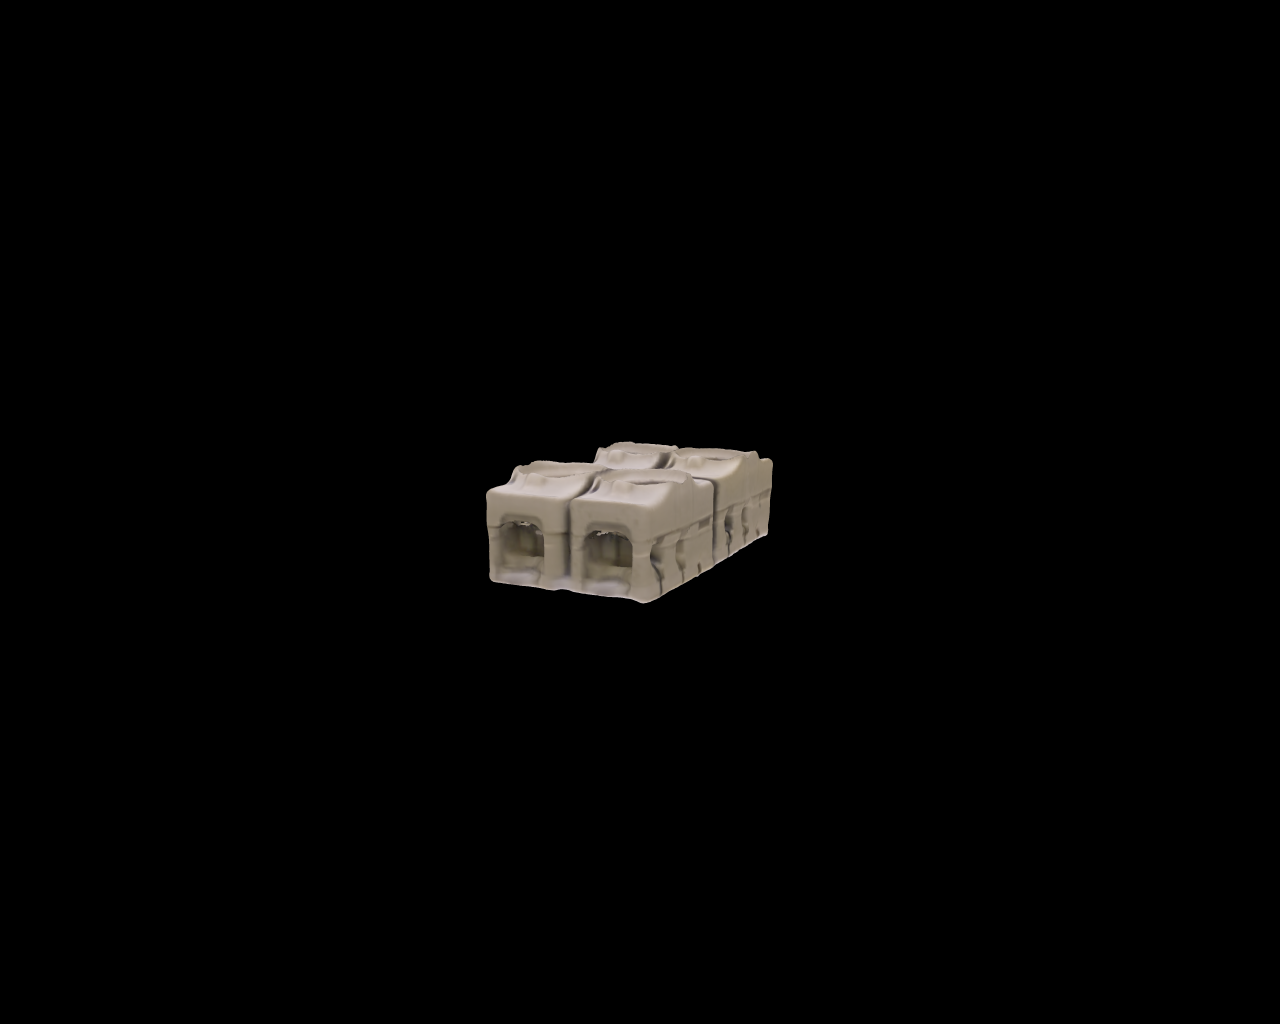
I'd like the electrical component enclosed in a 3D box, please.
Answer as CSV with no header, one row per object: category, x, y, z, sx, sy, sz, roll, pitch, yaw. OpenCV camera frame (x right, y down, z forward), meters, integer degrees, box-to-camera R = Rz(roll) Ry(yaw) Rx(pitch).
electrical component,0.001,-0.003,0.650,0.105,0.060,0.186,6,13,27
